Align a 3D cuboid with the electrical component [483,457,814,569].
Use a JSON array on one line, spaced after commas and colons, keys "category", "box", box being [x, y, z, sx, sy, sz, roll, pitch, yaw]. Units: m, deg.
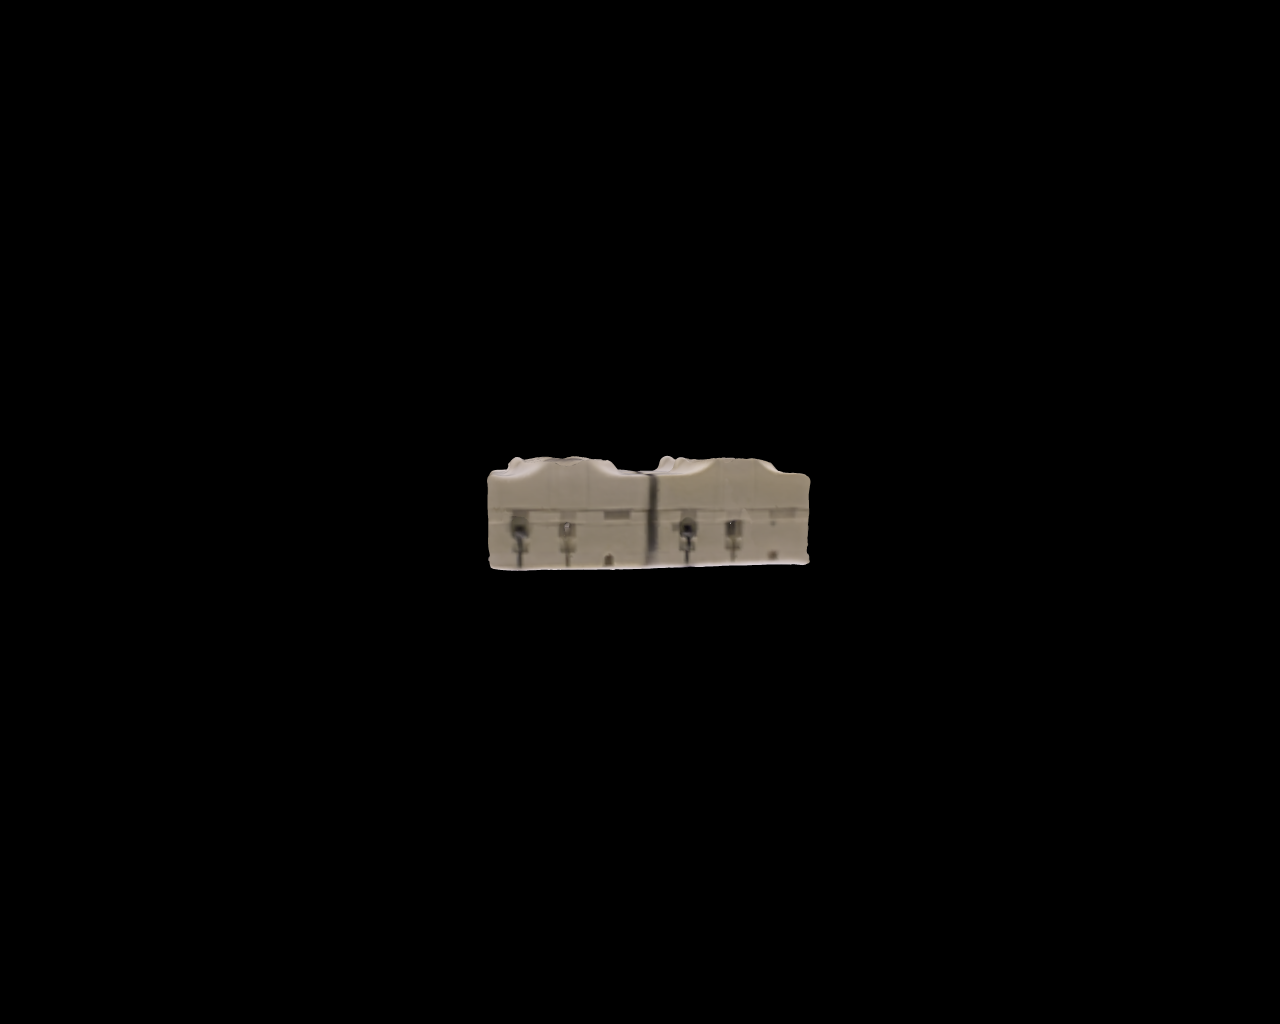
[{"category": "electrical component", "box": [0.001, -0.003, 0.650, 0.186, 0.060, 0.105, 0, 4, -7]}]
